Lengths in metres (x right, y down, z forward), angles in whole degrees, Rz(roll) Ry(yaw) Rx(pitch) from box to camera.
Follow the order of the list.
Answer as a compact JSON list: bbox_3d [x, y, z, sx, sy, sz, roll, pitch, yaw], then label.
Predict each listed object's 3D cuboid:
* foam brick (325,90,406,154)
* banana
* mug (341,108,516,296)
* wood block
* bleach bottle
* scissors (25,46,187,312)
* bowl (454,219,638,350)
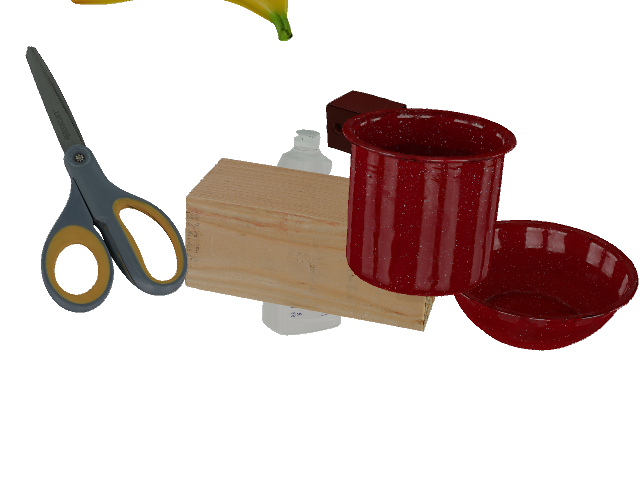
[{"bbox_3d":[0.051,-0.127,1.183,0.078,0.053,0.051,20,38,34],"label":"foam brick"},{"bbox_3d":[-0.107,-0.208,0.866,0.198,0.069,0.037,11,-41,16],"label":"banana"},{"bbox_3d":[0.060,-0.025,0.596,0.093,0.081,0.117,9,24,15],"label":"mug"},{"bbox_3d":[-0.002,0.001,0.904,0.206,0.090,0.090,10,27,12],"label":"wood block"},{"bbox_3d":[-0.017,-0.012,1.322,0.102,0.251,0.068,-8,22,-33],"label":"bleach bottle"},{"bbox_3d":[-0.164,-0.034,0.675,0.096,0.202,0.016,-36,-17,-23],"label":"scissors"},{"bbox_3d":[0.176,0.043,0.883,0.162,0.055,0.162,1,29,-1],"label":"bowl"}]
